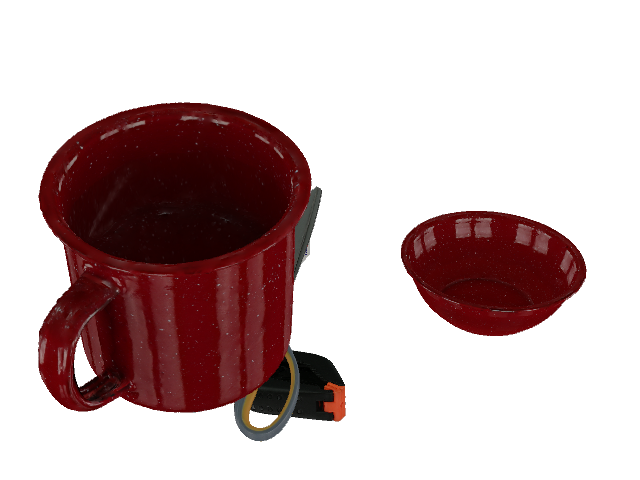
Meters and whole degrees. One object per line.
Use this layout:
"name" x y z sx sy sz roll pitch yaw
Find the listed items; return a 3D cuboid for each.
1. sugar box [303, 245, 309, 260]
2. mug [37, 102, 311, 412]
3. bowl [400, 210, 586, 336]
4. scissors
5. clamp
"sugar box" -0.084 0.027 1.136 0.093 0.048 0.176 8 29 18
"mug" -0.057 0.016 0.385 0.093 0.081 0.117 22 46 20
"bowl" 0.150 0.036 0.947 0.162 0.055 0.162 1 32 -1
"scissors" -0.050 0.045 0.742 0.096 0.201 0.016 -1 -35 6
"clamp" -0.048 0.113 0.956 0.210 0.036 0.164 11 21 39
